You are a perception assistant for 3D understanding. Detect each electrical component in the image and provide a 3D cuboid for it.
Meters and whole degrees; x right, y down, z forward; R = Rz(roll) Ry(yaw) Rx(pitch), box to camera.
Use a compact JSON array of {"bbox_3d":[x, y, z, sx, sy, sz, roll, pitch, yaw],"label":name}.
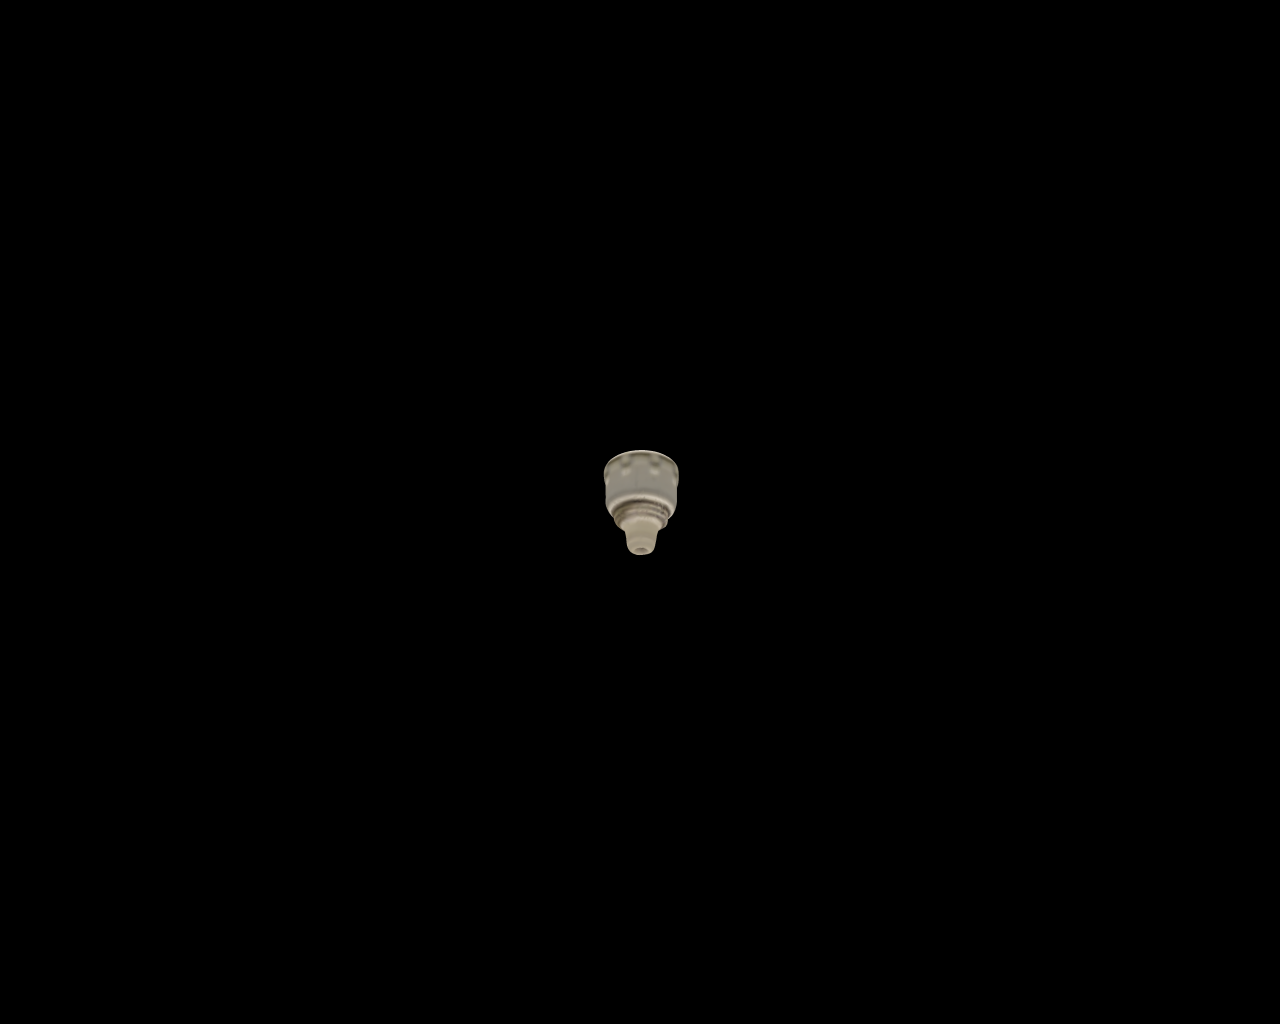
[{"bbox_3d":[0.001,-0.003,0.650,0.048,0.062,0.048,0,-29,0],"label":"electrical component"}]
